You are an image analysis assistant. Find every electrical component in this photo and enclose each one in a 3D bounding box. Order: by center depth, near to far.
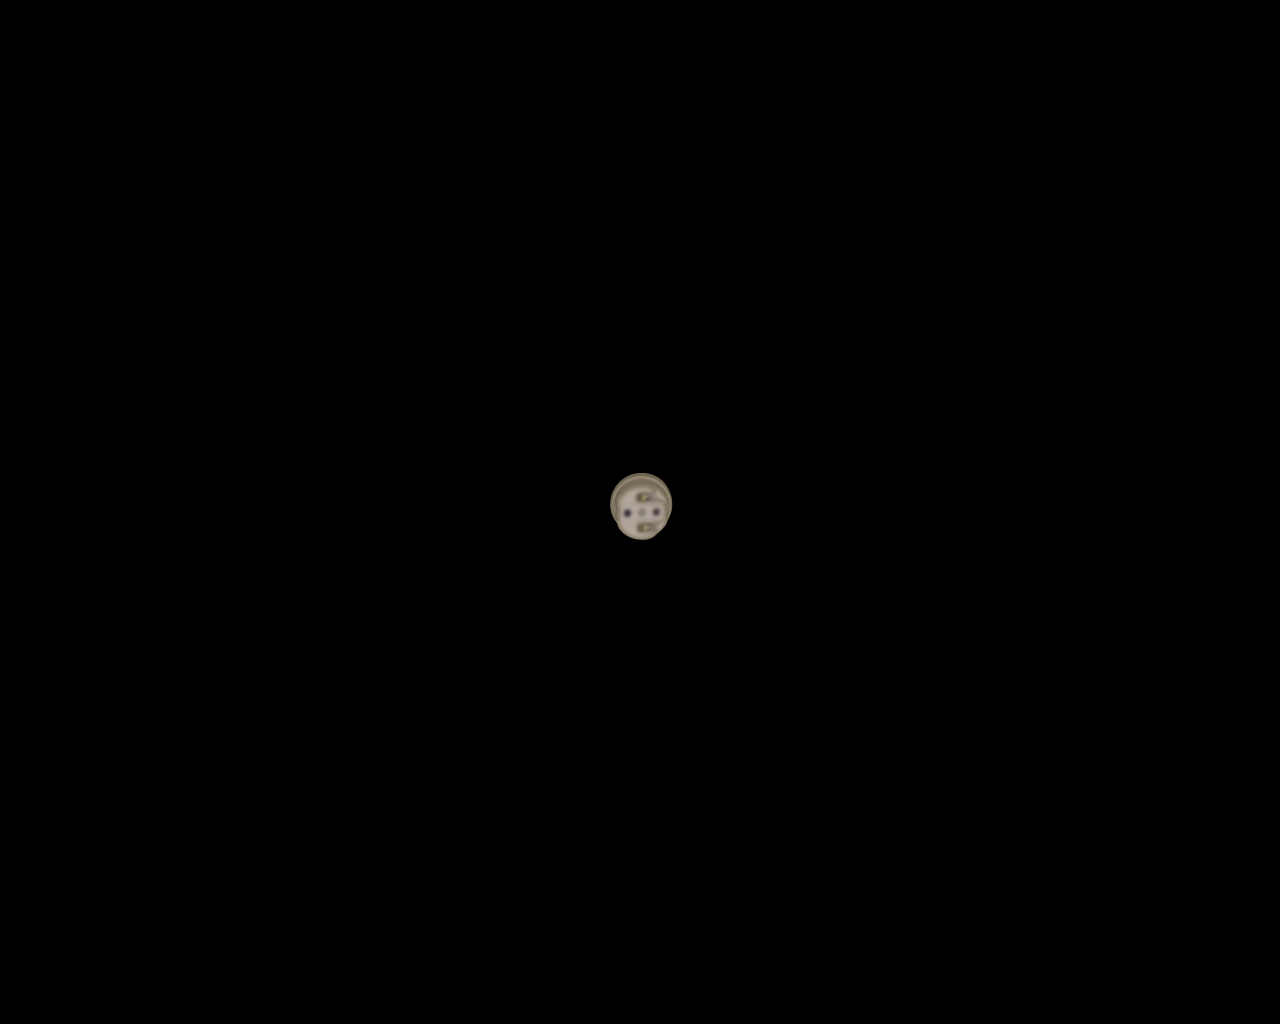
[{"bbox_3d":[0.001,-0.003,0.650,0.040,0.040,0.046,0,8,0],"label":"electrical component"}]
